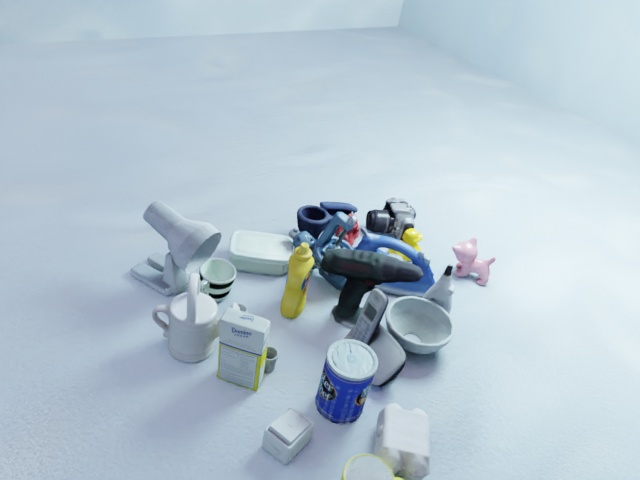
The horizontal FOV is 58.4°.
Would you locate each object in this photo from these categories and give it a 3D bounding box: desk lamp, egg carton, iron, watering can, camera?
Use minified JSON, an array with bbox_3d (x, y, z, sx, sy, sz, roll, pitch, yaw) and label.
[{"bbox_3d":[-0.336,0.024,1.323,0.202,0.213,0.118,25,37,18],"label":"desk lamp"},{"bbox_3d":[0.158,0.386,1.099,0.107,0.069,0.150,12,35,0],"label":"egg carton"},{"bbox_3d":[0.202,0.057,1.502,0.258,0.141,0.119,17,36,7],"label":"iron"},{"bbox_3d":[-0.255,0.152,1.188,0.173,0.194,0.100,-7,40,-25],"label":"watering can"},{"bbox_3d":[0.208,-0.072,1.716,0.137,0.101,0.143,4,36,-12],"label":"camera"}]

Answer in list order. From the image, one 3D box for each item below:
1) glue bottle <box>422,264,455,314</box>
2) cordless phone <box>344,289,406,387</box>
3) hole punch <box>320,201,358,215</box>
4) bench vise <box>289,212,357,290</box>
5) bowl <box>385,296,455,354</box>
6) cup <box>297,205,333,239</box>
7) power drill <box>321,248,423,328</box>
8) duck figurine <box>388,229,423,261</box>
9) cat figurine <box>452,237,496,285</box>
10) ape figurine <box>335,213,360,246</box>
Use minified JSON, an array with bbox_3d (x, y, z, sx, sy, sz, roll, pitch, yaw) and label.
[{"bbox_3d":[0.296,0.129,1.403,0.078,0.173,0.037,21,36,12],"label":"glue bottle"},{"bbox_3d":[0.127,0.208,1.233,0.094,0.185,0.147,-17,45,-34],"label":"cordless phone"},{"bbox_3d":[0.050,-0.087,1.697,0.109,0.091,0.101,4,36,-11],"label":"hole punch"},{"bbox_3d":[0.010,0.011,1.439,0.207,0.220,0.121,17,36,7],"label":"bench vise"},{"bbox_3d":[0.228,0.214,1.352,0.167,0.075,0.167,8,36,-6],"label":"bowl"},{"bbox_3d":[-0.012,-0.036,1.606,0.118,0.095,0.091,7,36,-7],"label":"cup"},{"bbox_3d":[0.108,0.112,1.340,0.229,0.208,0.076,18,36,8],"label":"power drill"},{"bbox_3d":[0.248,0.007,1.632,0.105,0.086,0.077,-9,40,-27],"label":"duck figurine"},{"bbox_3d":[0.425,0.050,1.599,0.127,0.118,0.067,19,36,9],"label":"cat figurine"},{"bbox_3d":[0.083,-0.033,1.633,0.078,0.092,0.076,-13,42,-31],"label":"ape figurine"}]
